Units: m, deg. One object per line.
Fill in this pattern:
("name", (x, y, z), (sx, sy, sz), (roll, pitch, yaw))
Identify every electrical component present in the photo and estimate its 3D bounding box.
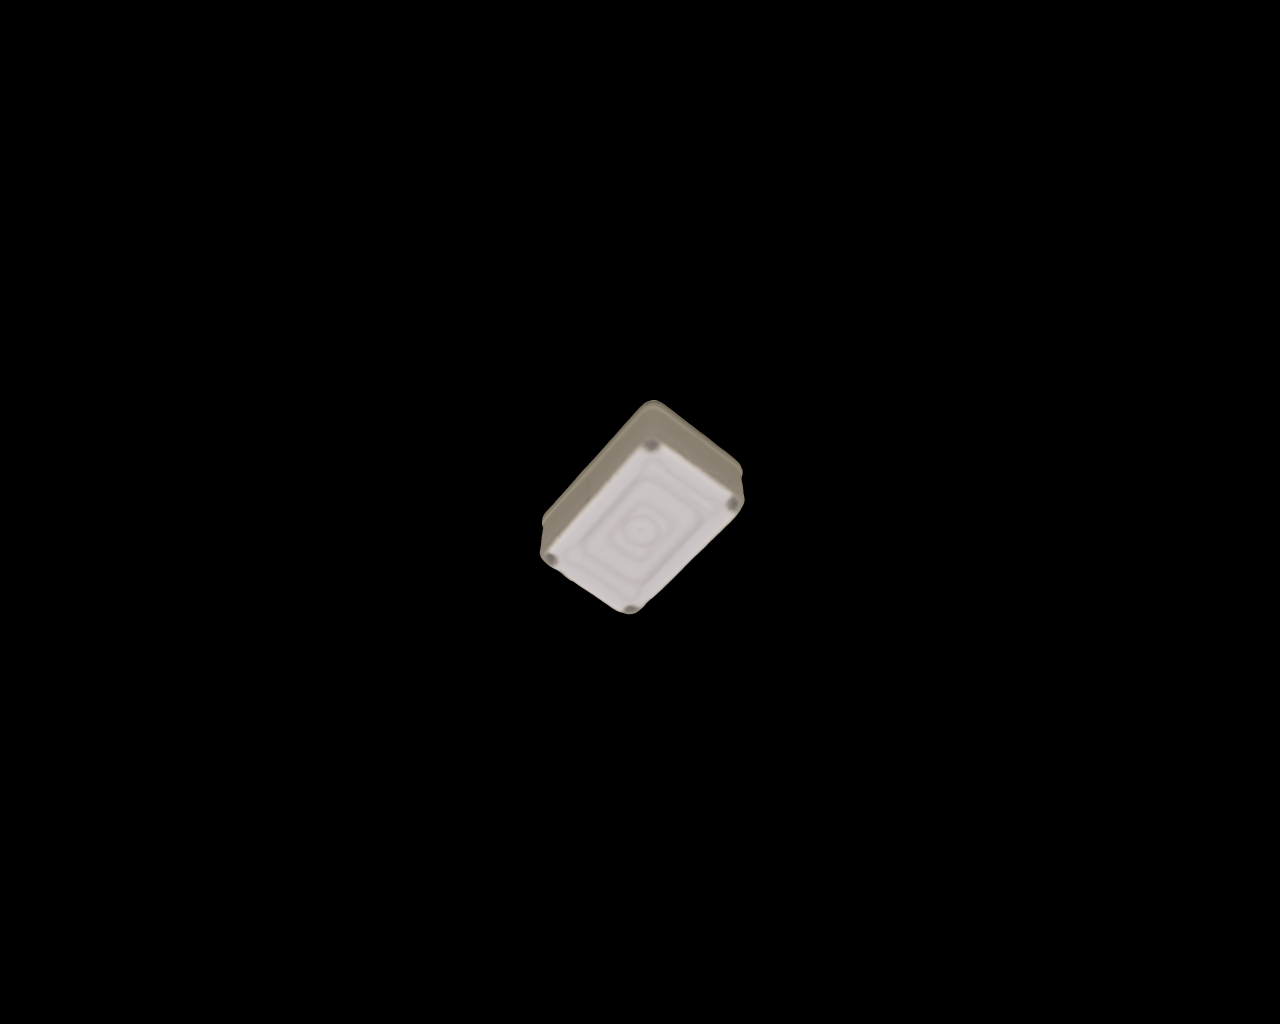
("electrical component", (0.001, -0.003, 0.650), (0.078, 0.113, 0.057), (36, 24, -18))
